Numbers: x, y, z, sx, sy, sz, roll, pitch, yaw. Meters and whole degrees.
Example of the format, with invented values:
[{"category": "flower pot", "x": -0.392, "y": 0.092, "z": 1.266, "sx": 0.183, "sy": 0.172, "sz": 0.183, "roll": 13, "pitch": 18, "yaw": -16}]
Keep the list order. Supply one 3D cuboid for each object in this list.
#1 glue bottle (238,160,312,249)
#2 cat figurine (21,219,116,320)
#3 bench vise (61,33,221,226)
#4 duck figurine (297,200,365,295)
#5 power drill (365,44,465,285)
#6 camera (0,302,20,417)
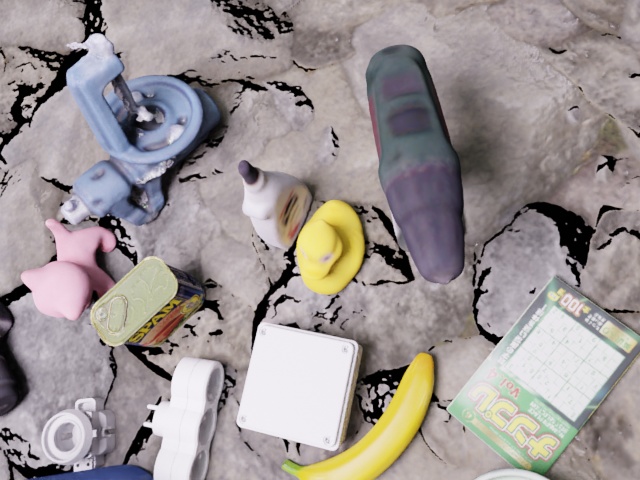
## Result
[{"category": "glue bottle", "x": -0.052, "y": -0.045, "z": 0.593, "sx": 0.037, "sy": 0.173, "sz": 0.078, "roll": 17, "pitch": 81, "yaw": 16}, {"category": "cat figurine", "x": -0.288, "y": 0.036, "z": 0.653, "sx": 0.067, "sy": 0.118, "sz": 0.128, "roll": -15, "pitch": 74, "yaw": 9}, {"category": "bench vise", "x": -0.208, "y": -0.106, "z": 0.617, "sx": 0.121, "sy": 0.220, "sz": 0.207, "roll": 20, "pitch": 81, "yaw": 16}, {"category": "duck figurine", "x": 0.006, "y": 0.002, "z": 0.615, "sx": 0.077, "sy": 0.086, "sz": 0.104, "roll": 12, "pitch": 79, "yaw": 15}, {"category": "power drill", "x": 0.096, "y": -0.055, "z": 0.545, "sx": 0.075, "sy": 0.209, "sz": 0.229, "roll": -14, "pitch": 74, "yaw": 9}, {"category": "camera", "x": -0.427, "y": 0.154, "z": 0.663, "sx": 0.143, "sy": 0.101, "sz": 0.136, "roll": -41, "pitch": 72, "yaw": 0}]
